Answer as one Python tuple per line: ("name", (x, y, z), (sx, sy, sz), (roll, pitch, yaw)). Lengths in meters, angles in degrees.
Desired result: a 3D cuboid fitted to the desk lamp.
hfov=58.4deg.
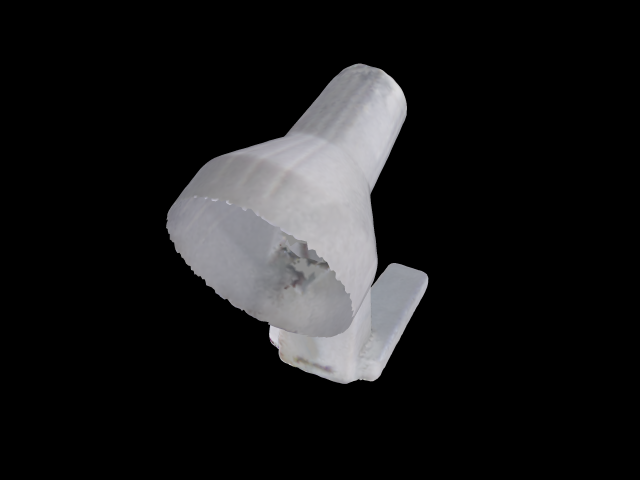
("desk lamp", (0.004, 0.001, 0.400), (0.117, 0.214, 0.203), (17, 41, 21))
